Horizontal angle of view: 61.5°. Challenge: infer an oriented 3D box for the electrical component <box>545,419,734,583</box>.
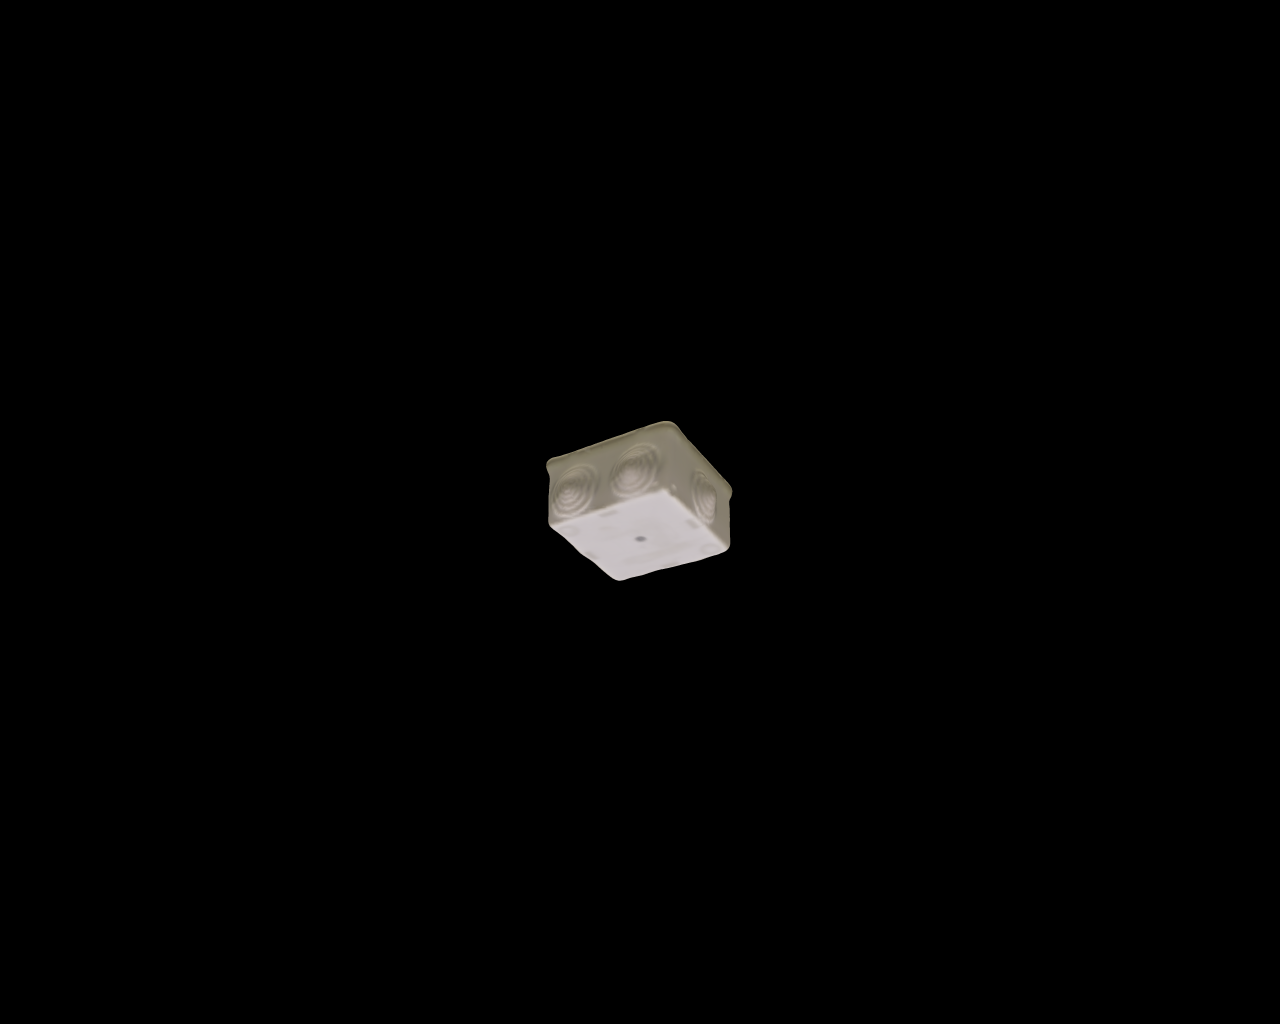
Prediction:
[{"bbox_3d":[0.001,-0.003,0.650,0.099,0.048,0.099,-17,-36,24],"label":"electrical component"}]
